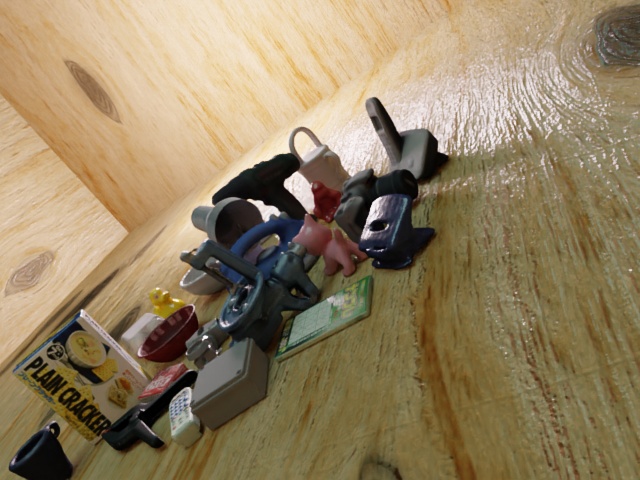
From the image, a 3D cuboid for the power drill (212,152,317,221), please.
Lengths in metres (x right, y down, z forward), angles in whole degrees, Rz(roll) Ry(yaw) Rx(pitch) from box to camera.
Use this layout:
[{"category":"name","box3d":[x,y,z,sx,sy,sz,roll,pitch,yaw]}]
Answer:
[{"category":"power drill","box3d":[-0.114,-0.090,1.359,0.230,0.209,0.075,-45,19,-20]}]

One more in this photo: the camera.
[{"category":"camera","box3d":[0.108,-0.084,1.093,0.136,0.101,0.143,-22,24,40]}]

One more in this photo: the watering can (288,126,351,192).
[{"category":"watering can","box3d":[-0.017,-0.198,1.458,0.172,0.194,0.101,-25,22,35]}]

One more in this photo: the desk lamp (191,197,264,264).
[{"category":"desk lamp","box3d":[-0.184,0.007,1.249,0.118,0.214,0.202,-47,20,-24]}]

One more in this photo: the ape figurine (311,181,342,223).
[{"category":"ape figurine","box3d":[0.010,-0.096,1.325,0.077,0.092,0.076,-32,19,18]}]

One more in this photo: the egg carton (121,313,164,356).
[{"category":"egg carton","box3d":[-0.416,0.232,1.381,0.107,0.069,0.150,-47,20,-25]}]

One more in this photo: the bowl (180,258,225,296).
[{"category":"bowl","box3d":[-0.265,0.086,1.437,0.167,0.075,0.167,-34,18,13]}]

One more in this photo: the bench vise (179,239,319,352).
[{"category":"bench vise","box3d":[-0.124,0.065,0.982,0.121,0.220,0.208,-16,29,49]}]

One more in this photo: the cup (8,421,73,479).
[{"category":"cup","box3d":[-0.510,0.411,1.082,0.091,0.095,0.118,-30,20,24]}]

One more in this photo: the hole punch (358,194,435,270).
[{"category":"hole punch","box3d":[0.113,-0.013,0.928,0.101,0.091,0.108,-46,20,-22]}]

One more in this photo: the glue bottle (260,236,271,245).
[{"category":"glue bottle","box3d":[-0.207,-0.058,1.516,0.078,0.173,0.037,-41,18,-8]}]

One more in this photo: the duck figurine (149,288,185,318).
[{"category":"duck figurine","box3d":[-0.416,0.166,1.514,0.104,0.086,0.078,-20,25,43]}]

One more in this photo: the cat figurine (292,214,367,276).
[{"category":"cat figurine","box3d":[0.010,0.004,1.041,0.067,0.118,0.127,-47,20,-26]}]

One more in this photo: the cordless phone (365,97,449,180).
[{"category":"cordless phone","box3d":[0.161,-0.211,1.164,0.094,0.185,0.147,-43,19,-14]}]

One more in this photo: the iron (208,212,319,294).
[{"category":"iron","box3d":[-0.102,0.025,1.165,0.259,0.142,0.118,-46,20,-24]}]
